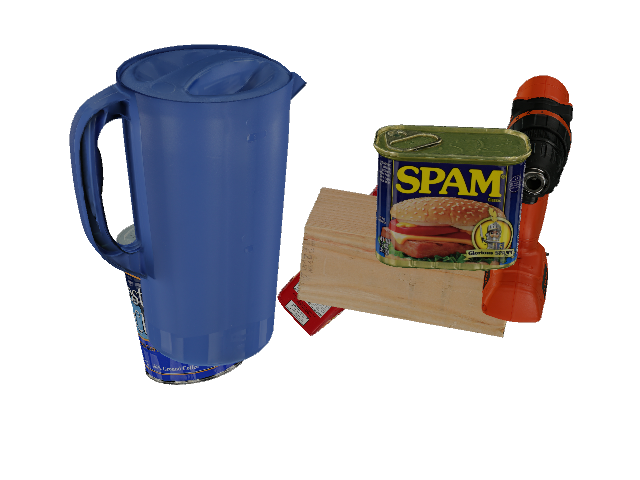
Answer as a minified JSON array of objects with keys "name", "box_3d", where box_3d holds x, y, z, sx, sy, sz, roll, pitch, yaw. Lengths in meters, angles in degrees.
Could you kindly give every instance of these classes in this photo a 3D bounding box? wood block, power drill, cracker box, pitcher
[{"name":"wood block","box_3d":[0.089,0.020,1.068,0.206,0.090,0.090,10,30,7]},{"name":"power drill","box_3d":[0.175,-0.027,0.899,0.057,0.188,0.184,11,31,11]},{"name":"cracker box","box_3d":[0.061,0.000,1.272,0.214,0.072,0.164,-48,-7,33]},{"name":"pitcher","box_3d":[-0.099,-0.023,0.844,0.149,0.243,0.145,8,28,11]}]

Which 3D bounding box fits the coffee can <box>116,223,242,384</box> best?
[{"name":"coffee can","box_3d":[-0.133,0.054,1.032,0.103,0.140,0.103,-8,19,3]}]

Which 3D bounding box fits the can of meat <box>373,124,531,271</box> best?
[{"name":"can of meat","box_3d":[0.086,-0.028,0.716,0.102,0.084,0.057,3,25,5]}]
